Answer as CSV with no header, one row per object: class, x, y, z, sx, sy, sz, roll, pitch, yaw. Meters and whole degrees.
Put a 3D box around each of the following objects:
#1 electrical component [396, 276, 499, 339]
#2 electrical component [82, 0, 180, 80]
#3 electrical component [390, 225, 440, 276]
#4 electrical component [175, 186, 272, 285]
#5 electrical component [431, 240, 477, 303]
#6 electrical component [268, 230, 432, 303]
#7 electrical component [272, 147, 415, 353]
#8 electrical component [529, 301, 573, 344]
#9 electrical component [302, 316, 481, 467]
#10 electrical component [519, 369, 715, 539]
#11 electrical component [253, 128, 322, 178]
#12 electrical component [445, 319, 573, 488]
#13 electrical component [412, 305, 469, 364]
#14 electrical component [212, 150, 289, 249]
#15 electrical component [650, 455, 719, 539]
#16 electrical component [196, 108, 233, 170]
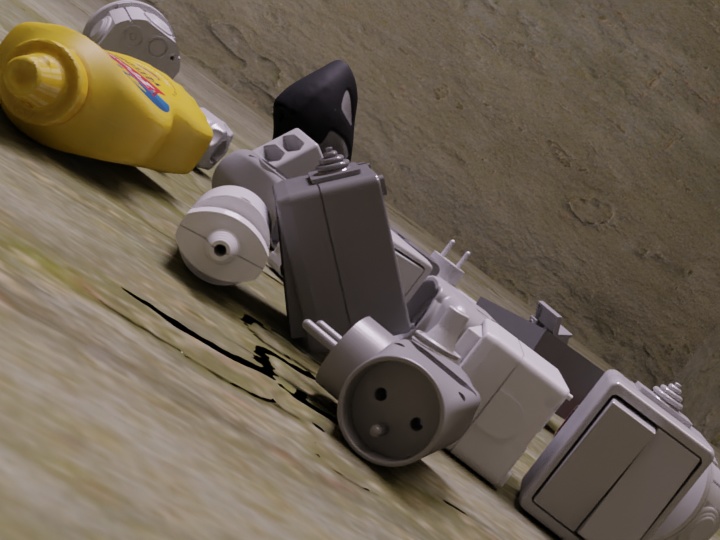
electrical component,0.058,0.044,0.731,0.059,0.053,0.095,35,6,-17
electrical component,-0.193,-0.183,0.911,0.080,0.080,0.051,33,13,-33
electrical component,0.022,-0.012,0.981,0.089,0.050,0.055,36,6,-6
electrical component,-0.065,-0.015,0.517,0.043,0.043,0.081,36,6,-9
electrical component,0.076,0.006,1.040,0.138,0.073,0.052,38,6,13
electrical component,0.000,0.000,0.692,0.061,0.061,0.096,42,7,40
electrical component,-0.015,-0.013,0.546,0.061,0.061,0.096,-118,-165,-76
electrical component,0.162,0.074,1.028,0.064,0.081,0.042,3,18,-20
electrical component,0.008,0.047,0.459,0.079,0.043,0.077,39,6,14
electrical component,0.132,0.096,0.542,0.062,0.096,0.061,37,7,8
electrical component,-0.058,-0.062,0.869,0.047,0.066,0.076,45,-20,56
electrical component,0.068,0.065,0.579,0.061,0.061,0.096,37,6,4
electrical component,0.032,0.046,0.521,0.035,0.061,0.035,32,4,-3
electrical component,-0.058,-0.045,0.785,0.077,0.044,0.079,41,6,37
electrical component,0.175,0.129,0.637,0.051,0.080,0.080,40,3,-39
electrical component,-0.136,-0.112,0.859,0.062,0.043,0.043,37,6,10
